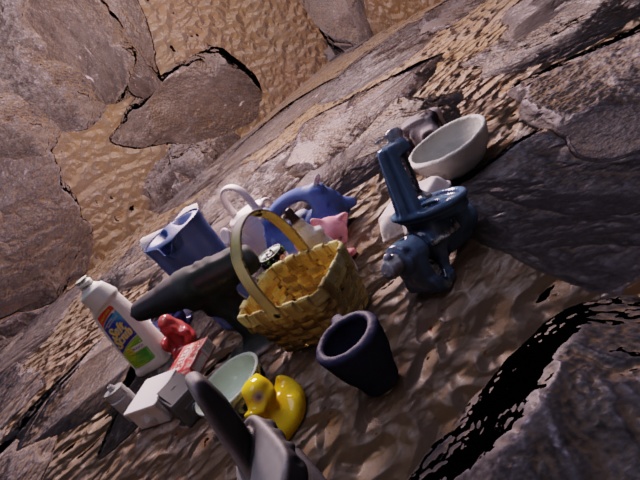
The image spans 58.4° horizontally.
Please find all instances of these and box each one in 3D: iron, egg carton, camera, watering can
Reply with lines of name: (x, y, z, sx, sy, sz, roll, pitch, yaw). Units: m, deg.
iron: (-0.053, -0.045, 1.260, 0.257, 0.142, 0.119, -24, 24, 32)
egg carton: (0.170, -0.049, 1.008, 0.107, 0.069, 0.150, -15, 30, 45)
camera: (0.213, -0.227, 1.275, 0.136, 0.101, 0.143, -27, 23, 26)
watering can: (-0.172, -0.049, 1.387, 0.100, 0.194, 0.173, -27, 23, 26)

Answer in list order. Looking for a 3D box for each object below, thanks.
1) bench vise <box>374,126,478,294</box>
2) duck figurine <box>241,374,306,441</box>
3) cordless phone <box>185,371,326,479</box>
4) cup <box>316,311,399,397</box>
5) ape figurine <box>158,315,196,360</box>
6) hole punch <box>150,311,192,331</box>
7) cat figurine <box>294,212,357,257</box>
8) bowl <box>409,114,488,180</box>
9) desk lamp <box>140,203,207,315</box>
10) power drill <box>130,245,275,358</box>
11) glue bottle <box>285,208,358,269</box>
bench vise: (0.142, -0.045, 0.827, 0.121, 0.220, 0.207, -23, 25, 33)
duck figurine: (-0.071, 0.222, 0.794, 0.077, 0.086, 0.104, -24, 24, 31)
cordless phone: (-0.087, 0.235, 0.648, 0.094, 0.185, 0.147, -44, 22, -18)
cup: (0.053, 0.148, 0.738, 0.091, 0.095, 0.117, -37, 20, -1)
ape figurine: (-0.313, 0.198, 1.230, 0.077, 0.092, 0.076, -22, 26, 35)
hole punch: (-0.372, 0.191, 1.342, 0.101, 0.091, 0.109, -24, 24, 31)
cat figurine: (0.010, 0.004, 1.086, 0.127, 0.118, 0.067, -26, 23, 28)
bowl: (0.259, -0.166, 1.107, 0.167, 0.075, 0.167, -32, 21, 14)
desk lamp: (-0.321, 0.043, 1.403, 0.203, 0.214, 0.117, -37, 21, -1)
power drill: (-0.179, 0.125, 1.002, 0.230, 0.209, 0.075, -39, 21, -4)
glue bottle: (-0.007, 0.011, 1.019, 0.078, 0.173, 0.037, -35, 21, 5)
